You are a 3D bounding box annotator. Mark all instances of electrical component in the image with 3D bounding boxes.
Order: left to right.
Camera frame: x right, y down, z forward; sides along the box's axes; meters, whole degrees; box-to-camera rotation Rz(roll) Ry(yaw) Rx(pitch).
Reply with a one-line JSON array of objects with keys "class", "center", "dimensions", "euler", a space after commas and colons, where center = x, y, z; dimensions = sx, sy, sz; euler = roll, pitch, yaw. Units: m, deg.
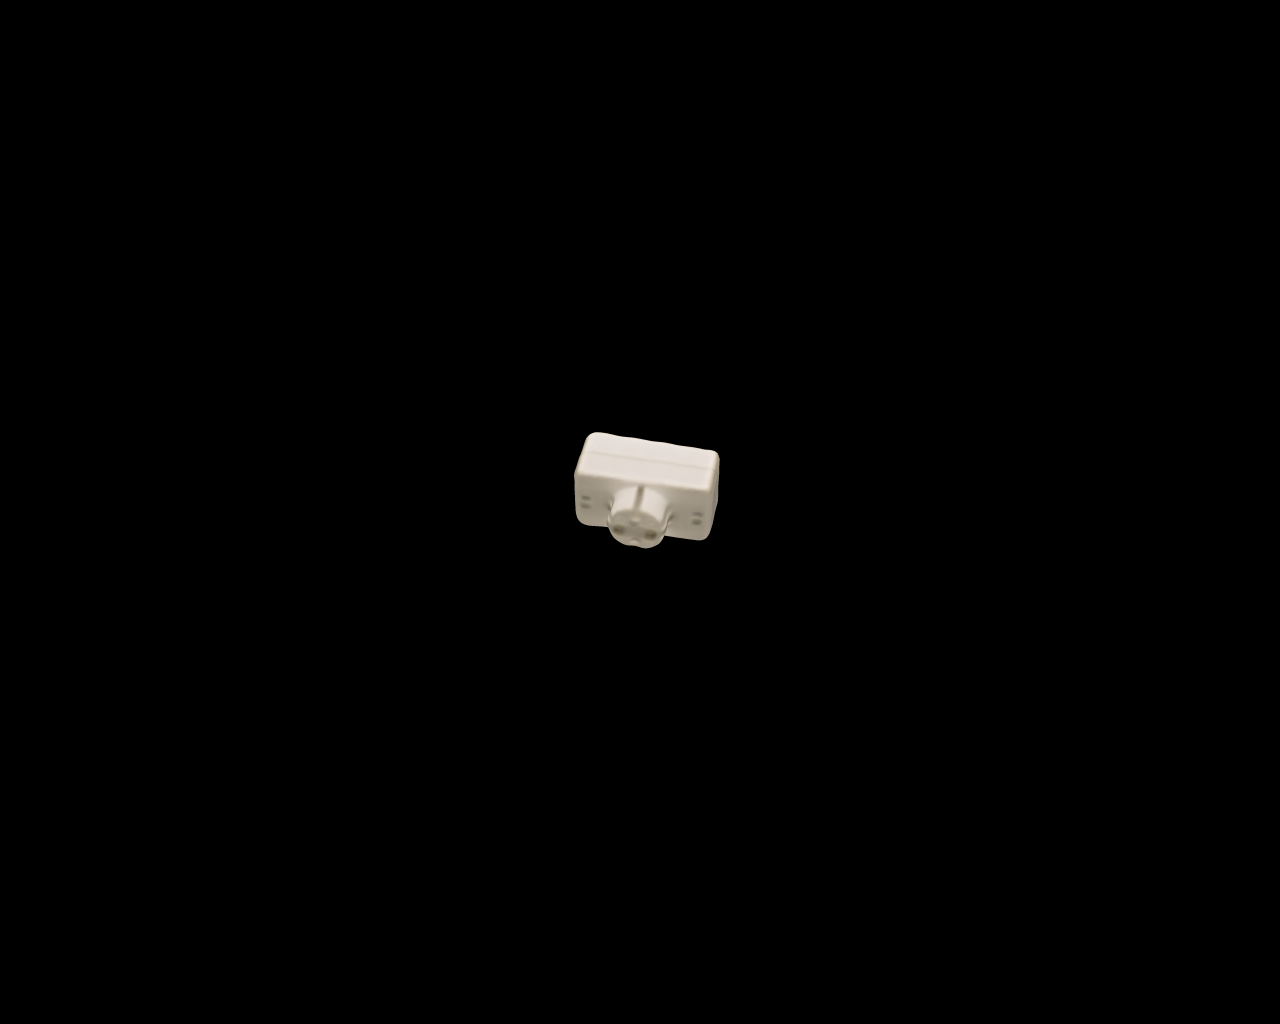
[{"class": "electrical component", "center": [0.001, -0.003, 0.650], "dimensions": [0.083, 0.076, 0.047], "euler": [9, -43, 8]}]
